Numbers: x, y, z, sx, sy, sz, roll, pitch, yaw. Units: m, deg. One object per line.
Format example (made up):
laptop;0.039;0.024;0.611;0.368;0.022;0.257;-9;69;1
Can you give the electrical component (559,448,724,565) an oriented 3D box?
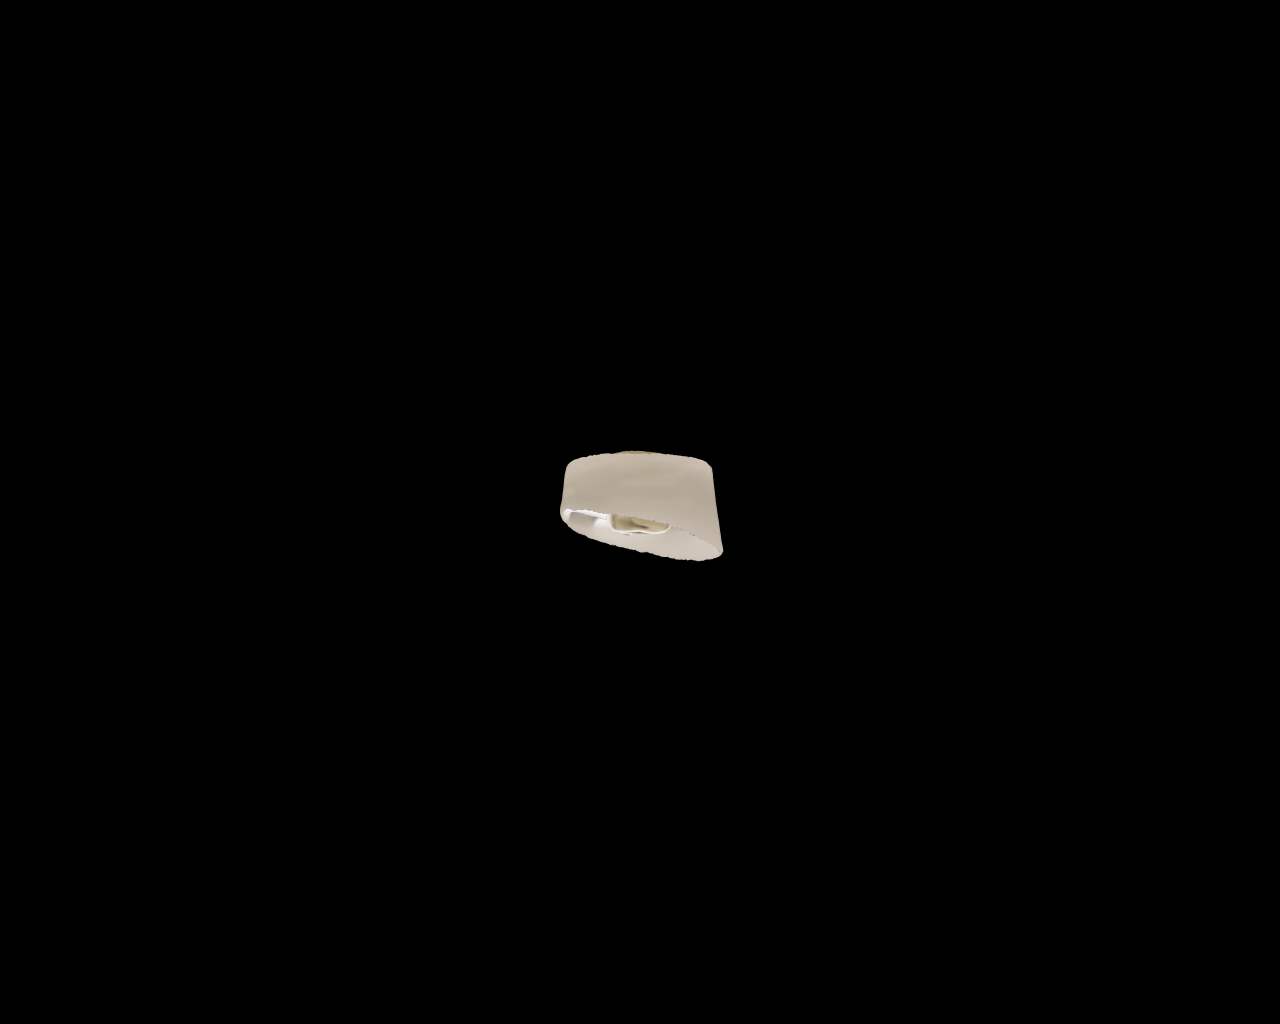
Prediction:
electrical component;0.001;-0.003;0.650;0.099;0.064;0.099;0;-11;0
